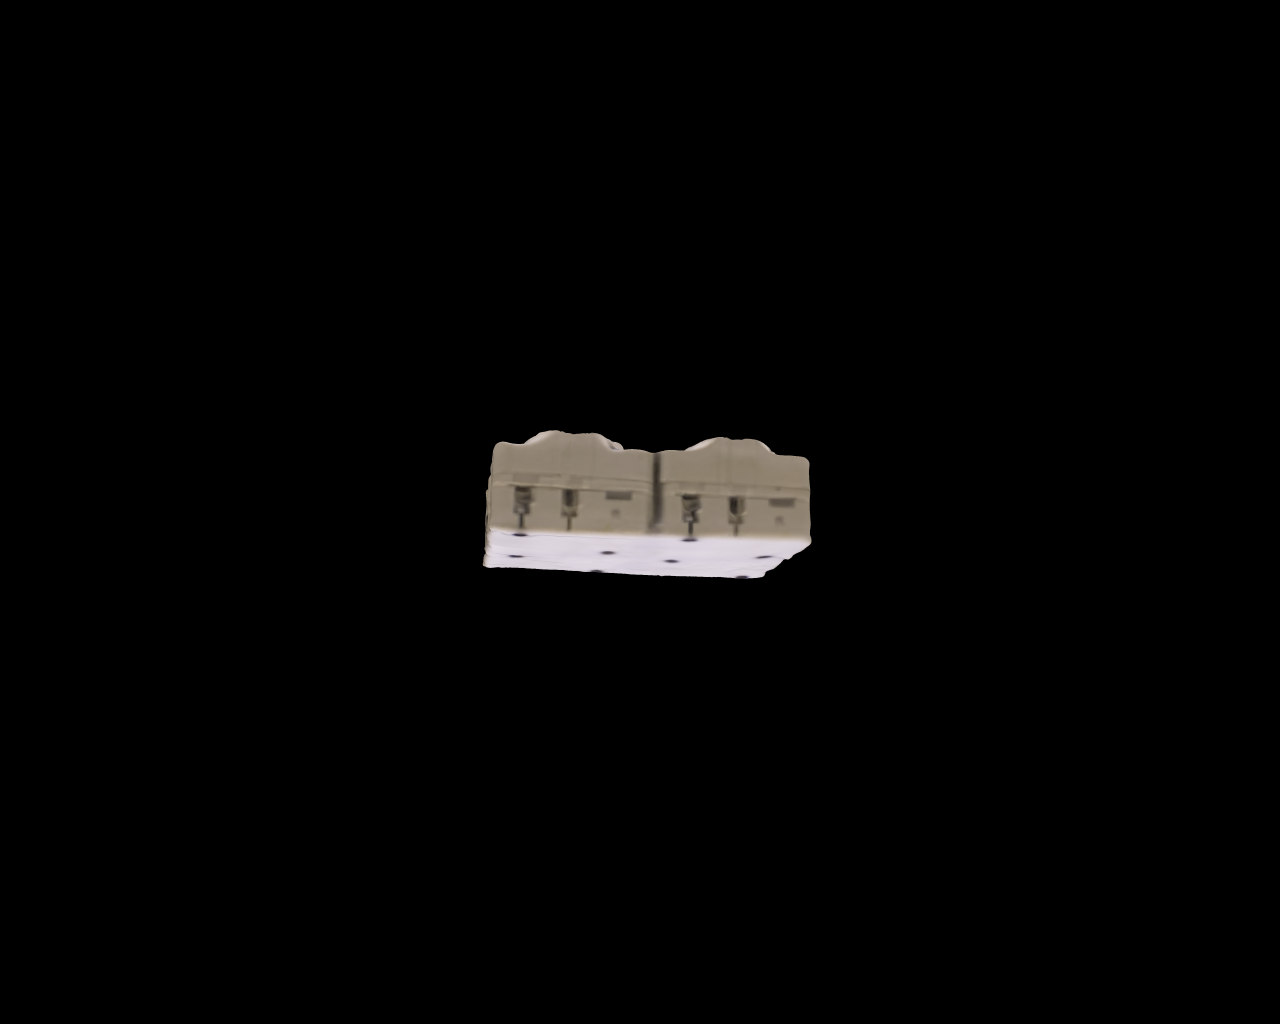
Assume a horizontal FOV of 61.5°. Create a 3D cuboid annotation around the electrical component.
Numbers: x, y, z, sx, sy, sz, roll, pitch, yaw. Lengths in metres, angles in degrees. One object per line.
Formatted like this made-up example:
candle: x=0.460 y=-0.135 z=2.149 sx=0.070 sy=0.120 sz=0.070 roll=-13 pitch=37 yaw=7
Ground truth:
electrical component: x=0.001 y=-0.003 z=0.650 sx=0.186 sy=0.060 sz=0.105 roll=3 pitch=-15 yaw=-9
